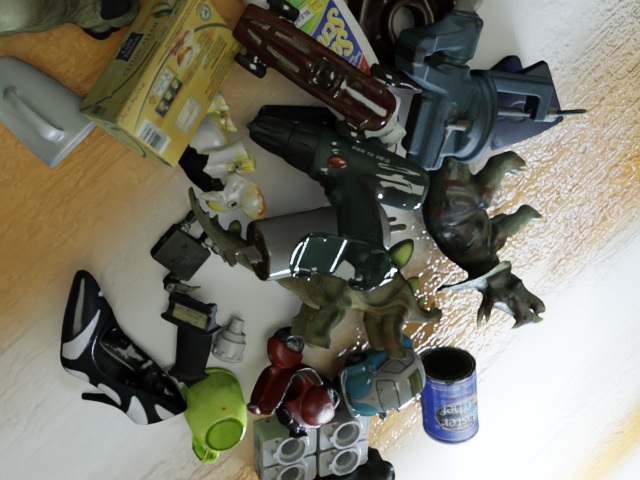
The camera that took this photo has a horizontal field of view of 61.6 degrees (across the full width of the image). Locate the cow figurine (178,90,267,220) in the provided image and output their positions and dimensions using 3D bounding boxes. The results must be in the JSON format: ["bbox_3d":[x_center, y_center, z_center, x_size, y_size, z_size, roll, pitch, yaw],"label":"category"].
[{"bbox_3d":[-0.127,-0.088,0.636,0.098,0.167,0.068,-23,160,-3],"label":"cow figurine"}]

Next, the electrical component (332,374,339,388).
[{"bbox_3d":[0.055,0.243,0.911,0.094,0.021,0.063,-48,121,-10],"label":"electrical component"}]

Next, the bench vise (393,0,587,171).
[{"bbox_3d":[0.206,-0.193,0.686,0.241,0.129,0.223,1,109,-17],"label":"bench vise"}]

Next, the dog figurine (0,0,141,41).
[{"bbox_3d":[-0.271,-0.235,0.505,0.191,0.172,0.121,-9,123,-14],"label":"dog figurine"}]

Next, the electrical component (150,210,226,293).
[{"bbox_3d":[-0.175,0.021,0.711,0.102,0.045,0.078,-44,122,-4],"label":"electrical component"}]

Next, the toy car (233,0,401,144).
[{"bbox_3d":[-0.004,-0.190,0.602,0.202,0.053,0.089,32,106,-9],"label":"toy car"}]

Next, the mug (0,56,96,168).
[{"bbox_3d":[-0.303,-0.137,0.564,0.081,0.110,0.107,-45,108,7],"label":"mug"}]

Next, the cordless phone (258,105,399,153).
[{"bbox_3d":[0.008,-0.117,0.728,0.184,0.089,0.146,-1,100,-14],"label":"cordless phone"}]

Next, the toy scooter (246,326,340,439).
[{"bbox_3d":[-0.046,0.235,0.814,0.135,0.075,0.183,-49,122,-40],"label":"toy scooter"}]

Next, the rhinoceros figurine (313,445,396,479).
[{"bbox_3d":[0.040,0.427,0.924,0.190,0.112,0.073,-10,115,-30],"label":"rhinoceros figurine"}]

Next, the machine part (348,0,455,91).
[{"bbox_3d":[0.111,-0.290,0.723,0.179,0.056,0.179,-8,111,-21],"label":"machine part"}]

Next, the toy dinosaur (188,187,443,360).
[{"bbox_3d":[0.019,0.055,0.774,0.471,0.105,0.198,16,84,-33],"label":"toy dinosaur"}]

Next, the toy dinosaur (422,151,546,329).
[{"bbox_3d":[0.224,-0.043,0.830,0.192,0.131,0.404,-39,111,-17],"label":"toy dinosaur"}]

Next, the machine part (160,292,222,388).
[{"bbox_3d":[-0.179,0.137,0.743,0.084,0.039,0.138,13,114,11],"label":"machine part"}]

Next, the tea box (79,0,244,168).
[{"bbox_3d":[-0.168,-0.179,0.588,0.169,0.068,0.098,-63,149,-12],"label":"tea box"}]

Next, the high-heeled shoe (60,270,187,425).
[{"bbox_3d":[-0.243,0.147,0.692,0.145,0.086,0.248,6,125,-7],"label":"high-heeled shoe"}]

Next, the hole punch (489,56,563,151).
[{"bbox_3d":[0.297,-0.208,0.823,0.116,0.092,0.142,-37,123,-5],"label":"hole punch"}]

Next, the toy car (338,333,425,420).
[{"bbox_3d":[0.116,0.224,0.869,0.162,0.103,0.109,-25,111,-32],"label":"toy car"}]

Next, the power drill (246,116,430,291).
[{"bbox_3d":[0.013,-0.048,0.619,0.232,0.207,0.086,14,132,-8],"label":"power drill"}]

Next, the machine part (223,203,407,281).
[{"bbox_3d":[-0.001,-0.002,0.672,0.243,0.079,0.079,-12,113,-23],"label":"machine part"}]
